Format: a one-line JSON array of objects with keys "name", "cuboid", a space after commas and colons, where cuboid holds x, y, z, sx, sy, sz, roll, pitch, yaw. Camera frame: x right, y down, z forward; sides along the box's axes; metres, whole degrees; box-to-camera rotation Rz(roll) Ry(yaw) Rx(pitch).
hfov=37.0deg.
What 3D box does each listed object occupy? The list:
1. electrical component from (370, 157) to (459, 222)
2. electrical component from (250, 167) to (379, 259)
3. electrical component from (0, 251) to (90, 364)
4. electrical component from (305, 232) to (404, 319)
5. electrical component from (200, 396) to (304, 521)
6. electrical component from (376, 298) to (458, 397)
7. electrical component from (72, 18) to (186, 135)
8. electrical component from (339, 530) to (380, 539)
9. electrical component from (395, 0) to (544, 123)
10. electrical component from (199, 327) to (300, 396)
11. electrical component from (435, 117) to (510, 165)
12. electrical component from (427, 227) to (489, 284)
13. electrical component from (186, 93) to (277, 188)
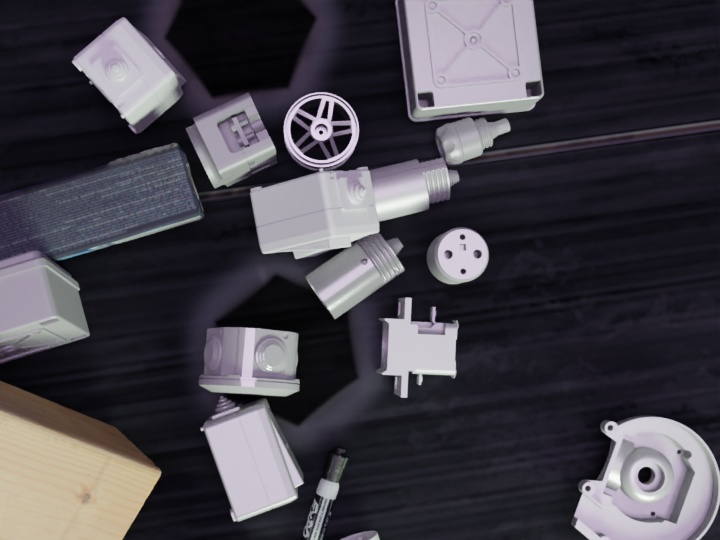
[{"name": "electrical component", "cuboid": [0.042, -0.069, 0.892, 0.081, 0.043, 0.043, -14, 89, -4]}, {"name": "electrical component", "cuboid": [-0.030, -0.045, 0.856, 0.096, 0.062, 0.061, -11, 88, 39]}, {"name": "electrical component", "cuboid": [-0.278, 0.035, 0.833, 0.109, 0.108, 0.056, -17, 79, -4]}, {"name": "electrical component", "cuboid": [0.000, 0.000, 0.887, 0.081, 0.043, 0.043, -35, 90, -4]}, {"name": "electrical component", "cuboid": [-0.087, 0.144, 0.867, 0.061, 0.062, 0.096, -20, 89, -4]}, {"name": "electrical component", "cuboid": [0.048, 0.064, 0.888, 0.064, 0.042, 0.081, 3, 88, -5]}, {"name": "electrical component", "cuboid": [-0.181, -0.156, 0.855, 0.061, 0.096, 0.061, -42, 91, -5]}, {"name": "electrical component", "cuboid": [0.006, 0.259, 0.878, 0.043, 0.043, 0.081, -18, 89, -4]}, {"name": "electrical component", "cuboid": [0.090, -0.184, 0.892, 0.109, 0.056, 0.108, -6, 88, -4]}, {"name": "electrical component", "cuboid": [-0.087, 0.074, 0.861, 0.080, 0.080, 0.051, 4, 82, -3]}, {"name": "electrical component", "cuboid": [0.096, -0.112, 0.901, 0.061, 0.035, 0.035, -20, 89, -6]}, {"name": "electrical component", "cuboid": [0.080, -0.011, 0.886, 0.045, 0.055, 0.045, 0, 87, -4]}, {"name": "electrical component", "cuboid": [-0.102, -0.101, 0.861, 0.056, 0.089, 0.050, -26, 90, -4]}]
